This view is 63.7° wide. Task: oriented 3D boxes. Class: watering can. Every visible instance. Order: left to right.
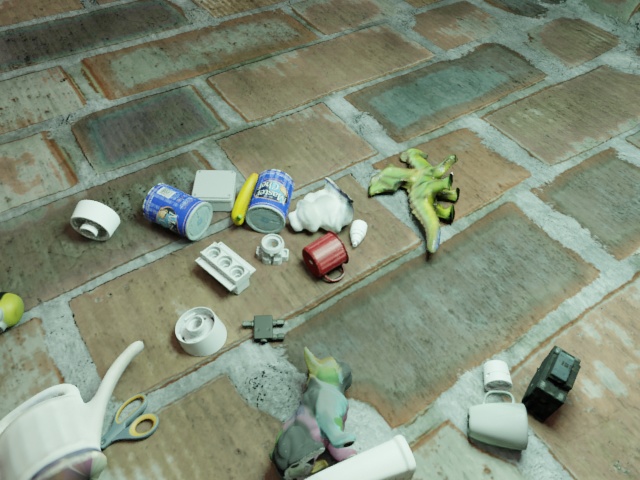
[{"bbox_3d":[-0.447,0.338,0.924,0.351,0.101,0.227,-33,48,-20],"label":"watering can"}]

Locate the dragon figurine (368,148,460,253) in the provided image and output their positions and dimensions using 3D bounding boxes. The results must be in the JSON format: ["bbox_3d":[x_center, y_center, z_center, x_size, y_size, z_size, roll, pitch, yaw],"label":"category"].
[{"bbox_3d":[0.250,-0.132,1.420,0.243,0.119,0.419,6,45,25],"label":"dragon figurine"}]

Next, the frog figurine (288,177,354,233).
[{"bbox_3d":[0.004,-0.067,1.338,0.159,0.121,0.139,-43,72,-1],"label":"frog figurine"}]
